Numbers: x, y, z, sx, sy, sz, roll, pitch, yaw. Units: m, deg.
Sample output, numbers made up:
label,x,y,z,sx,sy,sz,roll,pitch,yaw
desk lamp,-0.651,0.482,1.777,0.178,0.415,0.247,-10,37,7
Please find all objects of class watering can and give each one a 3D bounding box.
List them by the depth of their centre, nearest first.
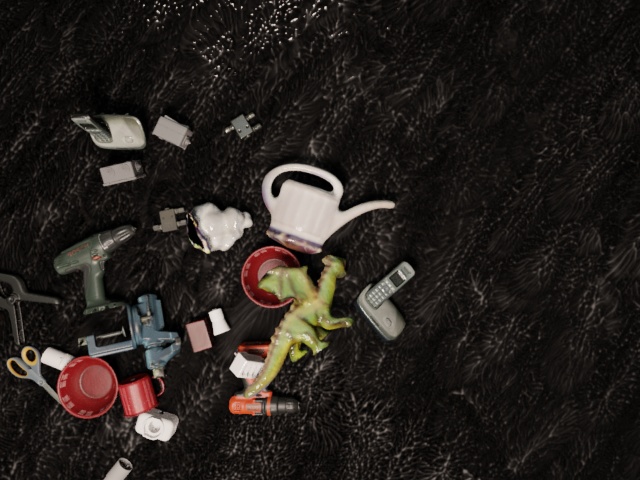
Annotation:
label,x,y,z,sx,sy,sz,roll,pitch,yaw
watering can,0.004,-0.068,1.343,0.348,0.104,0.224,19,90,2

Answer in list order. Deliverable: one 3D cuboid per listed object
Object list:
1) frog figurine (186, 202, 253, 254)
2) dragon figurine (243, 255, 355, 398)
label,x,y,z,sx,sy,sz,roll,pitch,yaw
frog figurine,-0.267,-0.041,1.365,0.161,0.120,0.138,-28,78,-35
dragon figurine,-0.071,0.180,1.290,0.415,0.121,0.242,-34,96,-24
